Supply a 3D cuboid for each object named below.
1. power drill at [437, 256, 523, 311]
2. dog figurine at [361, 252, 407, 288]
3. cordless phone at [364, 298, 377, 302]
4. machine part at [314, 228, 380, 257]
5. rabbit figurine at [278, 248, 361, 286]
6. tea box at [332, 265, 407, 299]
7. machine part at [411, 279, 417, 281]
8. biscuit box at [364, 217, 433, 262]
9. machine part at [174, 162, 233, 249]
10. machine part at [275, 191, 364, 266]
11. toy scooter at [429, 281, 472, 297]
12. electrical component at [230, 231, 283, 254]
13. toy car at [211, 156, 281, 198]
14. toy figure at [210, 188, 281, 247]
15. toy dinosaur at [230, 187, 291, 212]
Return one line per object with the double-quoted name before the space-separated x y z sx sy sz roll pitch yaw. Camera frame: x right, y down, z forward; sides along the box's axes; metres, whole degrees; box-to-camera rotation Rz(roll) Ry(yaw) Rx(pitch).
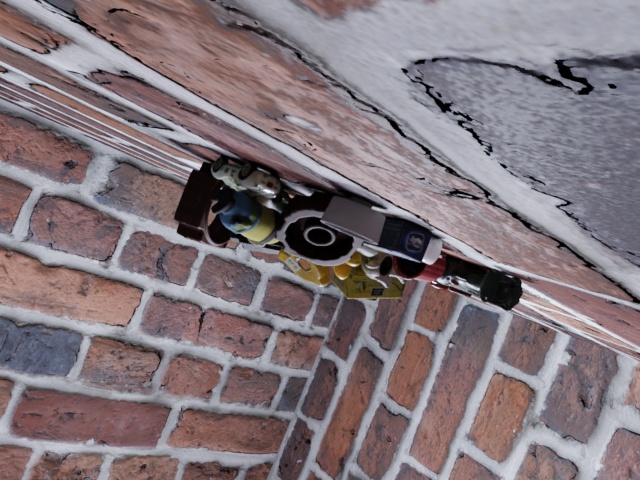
"power drill" 0.331 0.088 1.203 0.232 0.086 0.207 21 175 -21
"dog figurine" 0.118 0.032 1.347 0.191 0.121 0.172 22 -178 40
"cordless phone" 0.210 0.109 1.600 0.147 0.184 0.088 21 174 33
"machine part" 0.057 -0.026 1.157 0.243 0.079 0.079 23 178 -28
"rabbit figurine" 0.018 0.013 1.215 0.162 0.173 0.122 38 140 3
"tea box" 0.131 0.102 1.407 0.169 0.068 0.098 2 -157 -25
"machine part" 0.223 0.052 1.434 0.138 0.039 0.084 53 162 -18
"biscuit box" 0.134 -0.006 1.034 0.059 0.062 0.203 21 179 -20
"machine part" -0.269 -0.085 1.380 0.087 0.201 0.201 19 177 19
"machine part" 0.001 -0.021 1.050 0.179 0.056 0.179 6 143 4
"toy scooter" 0.371 0.110 1.451 0.184 0.075 0.135 17 176 17
"electrical component" -0.146 -0.005 1.291 0.134 0.058 0.115 11 168 1
"toy car" -0.152 -0.125 1.076 0.073 0.056 0.202 24 177 -39
"toy figure" -0.138 -0.044 1.075 0.089 0.082 0.180 -2 156 30
"toy dinosaur" -0.135 -0.078 1.307 0.198 0.105 0.471 23 175 -15
